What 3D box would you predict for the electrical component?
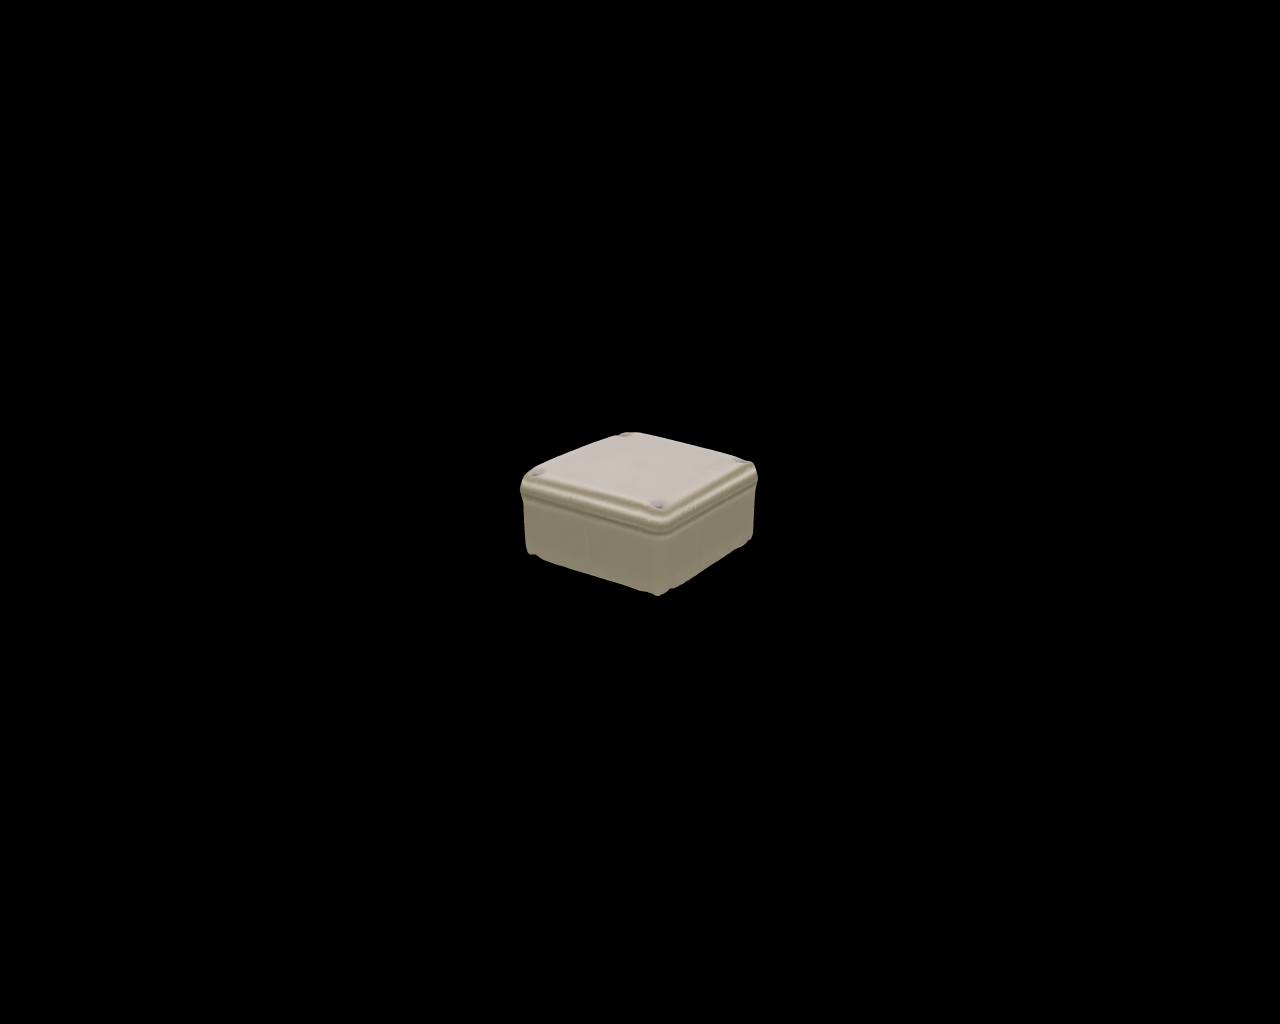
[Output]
[{"bbox_3d":[0.001,-0.003,0.650,0.109,0.056,0.109,16,27,34],"label":"electrical component"}]
